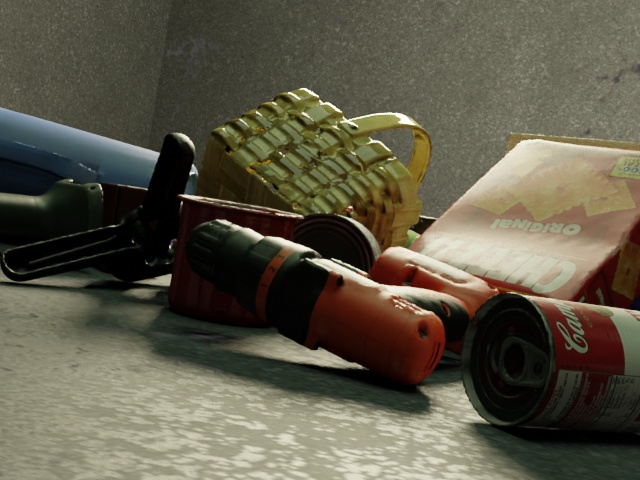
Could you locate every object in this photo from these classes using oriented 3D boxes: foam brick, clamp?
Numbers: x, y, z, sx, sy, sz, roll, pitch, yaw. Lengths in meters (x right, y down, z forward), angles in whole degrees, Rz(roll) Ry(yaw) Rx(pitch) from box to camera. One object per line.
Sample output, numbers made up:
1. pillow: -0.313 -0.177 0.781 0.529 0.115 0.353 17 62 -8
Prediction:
1. foam brick: -0.172 -0.010 0.957 0.051 0.078 0.053 6 4 -32
2. clamp: -0.148 -0.001 0.840 0.164 0.036 0.210 -32 -17 -1

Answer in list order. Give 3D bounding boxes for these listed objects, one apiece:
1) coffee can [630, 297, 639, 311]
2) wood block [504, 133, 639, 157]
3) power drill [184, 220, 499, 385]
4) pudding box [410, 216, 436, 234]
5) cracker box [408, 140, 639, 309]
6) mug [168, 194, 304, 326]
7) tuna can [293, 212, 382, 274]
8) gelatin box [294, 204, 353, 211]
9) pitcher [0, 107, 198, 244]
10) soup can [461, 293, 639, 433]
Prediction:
1. coffee can: 0.229 0.044 0.977 0.140 0.103 0.102 10 3 5
2. wood block: 0.281 -0.035 1.028 0.206 0.090 0.090 7 -32 23
3. power drill: 0.025 0.036 0.703 0.185 0.057 0.187 27 13 29
4. pudding box: 0.149 0.020 1.325 0.039 0.090 0.114 9 2 -40
5. cracker box: 0.180 0.002 0.855 0.164 0.072 0.213 12 41 42
6. mug: -0.064 0.014 0.783 0.093 0.081 0.117 10 3 -1
7. tuna can: 0.006 0.022 0.830 0.086 0.086 0.033 11 2 18
8. gelatin box: -0.008 0.001 1.158 0.073 0.089 0.030 9 3 -16
9. pitcher: -0.250 -0.053 1.057 0.243 0.145 0.149 13 31 10
10. soup can: 0.135 0.067 0.564 0.102 0.068 0.069 9 3 -31
